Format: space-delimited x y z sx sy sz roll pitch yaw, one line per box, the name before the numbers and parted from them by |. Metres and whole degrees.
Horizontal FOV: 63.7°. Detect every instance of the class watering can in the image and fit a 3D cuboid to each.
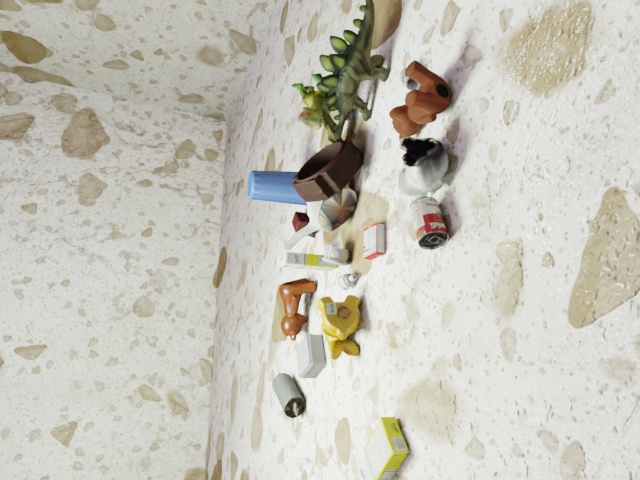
watering can | 0.005 -0.084 1.666 0.346 0.103 0.227 -57 23 5

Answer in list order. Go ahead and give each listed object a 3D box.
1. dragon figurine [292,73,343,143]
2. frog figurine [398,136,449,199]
dragon figurine | 0.018 -0.422 1.731 0.121 0.413 0.243 -19 89 24
frog figurine | 0.240 -0.155 1.196 0.140 0.123 0.156 -119 6 -46
